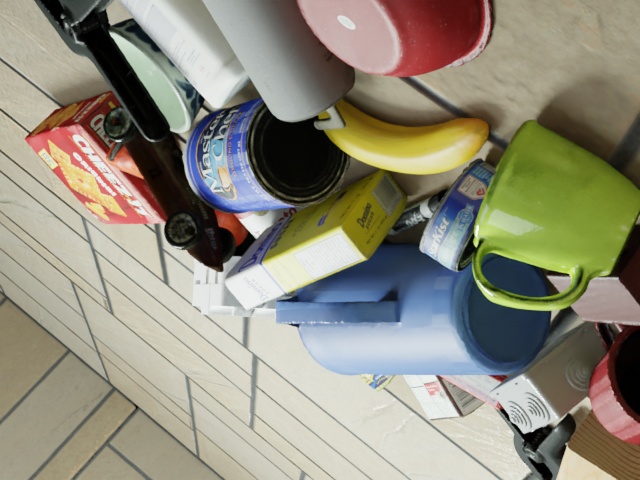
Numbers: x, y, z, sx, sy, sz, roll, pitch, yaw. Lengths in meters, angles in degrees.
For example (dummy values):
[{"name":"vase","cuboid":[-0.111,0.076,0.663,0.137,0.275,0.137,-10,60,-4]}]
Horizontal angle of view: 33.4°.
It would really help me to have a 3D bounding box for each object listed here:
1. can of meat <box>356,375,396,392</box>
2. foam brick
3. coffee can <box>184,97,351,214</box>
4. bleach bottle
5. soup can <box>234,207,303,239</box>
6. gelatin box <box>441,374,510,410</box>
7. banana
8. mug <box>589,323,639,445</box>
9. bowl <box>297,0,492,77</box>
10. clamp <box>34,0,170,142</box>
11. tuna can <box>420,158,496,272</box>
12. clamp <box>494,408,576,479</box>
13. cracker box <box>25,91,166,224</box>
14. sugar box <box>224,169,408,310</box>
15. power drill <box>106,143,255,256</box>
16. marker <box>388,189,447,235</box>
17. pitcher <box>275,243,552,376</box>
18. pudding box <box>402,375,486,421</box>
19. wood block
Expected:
[{"name":"can of meat","cuboid":[0.057,0.126,1.241,0.084,0.057,0.102,39,159,3]},{"name":"foam brick","cuboid":[0.216,0.026,0.775,0.051,0.053,0.078,49,157,-19]},{"name":"coffee can","cuboid":[-0.051,-0.078,0.969,0.102,0.102,0.141,49,158,-19]},{"name":"bleach bottle","cuboid":[-0.147,-0.229,0.904,0.251,0.068,0.103,46,158,-4]},{"name":"soup can","cuboid":[-0.060,-0.044,1.097,0.102,0.068,0.069,49,158,-16]},{"name":"gelatin box","cuboid":[0.162,0.129,1.046,0.089,0.030,0.073,27,-162,35]},{"name":"banana","cuboid":[0.059,-0.084,0.856,0.198,0.037,0.069,22,152,42]},{"name":"mug","cuboid":[0.251,0.103,0.827,0.117,0.093,0.081,56,168,16]},{"name":"bowl","cuboid":[0.035,-0.164,0.721,0.162,0.055,0.162,36,158,16]},{"name":"clamp","cuboid":[-0.202,-0.184,0.945,0.210,0.036,0.164,36,149,44]},{"name":"tuna can","cuboid":[0.115,-0.018,0.821,0.034,0.086,0.086,34,158,17]},{"name":"clamp","cuboid":[0.226,0.207,1.133,0.120,0.039,0.171,39,158,39]},{"name":"cracker box","cuboid":[-0.270,-0.096,1.356,0.164,0.072,0.214,50,157,-22]},{"name":"sugar box","cuboid":[-0.007,0.001,0.985,0.177,0.093,0.048,-22,112,44]},{"name":"power drill","cuboid":[-0.139,-0.049,1.202,0.188,0.057,0.184,37,-178,23]},{"name":"marker","cuboid":[0.088,-0.024,0.947,0.020,0.020,0.121,45,159,-8]},{"name":"pitcher","cuboid":[0.081,0.063,0.965,0.145,0.149,0.243,50,155,-19]},{"name":"pudding box","cuboid":[0.119,0.138,1.146,0.113,0.039,0.090,60,161,2]},{"name":"wood block","cuboid":[0.277,0.218,0.988,0.090,0.090,0.206,32,157,22]}]
